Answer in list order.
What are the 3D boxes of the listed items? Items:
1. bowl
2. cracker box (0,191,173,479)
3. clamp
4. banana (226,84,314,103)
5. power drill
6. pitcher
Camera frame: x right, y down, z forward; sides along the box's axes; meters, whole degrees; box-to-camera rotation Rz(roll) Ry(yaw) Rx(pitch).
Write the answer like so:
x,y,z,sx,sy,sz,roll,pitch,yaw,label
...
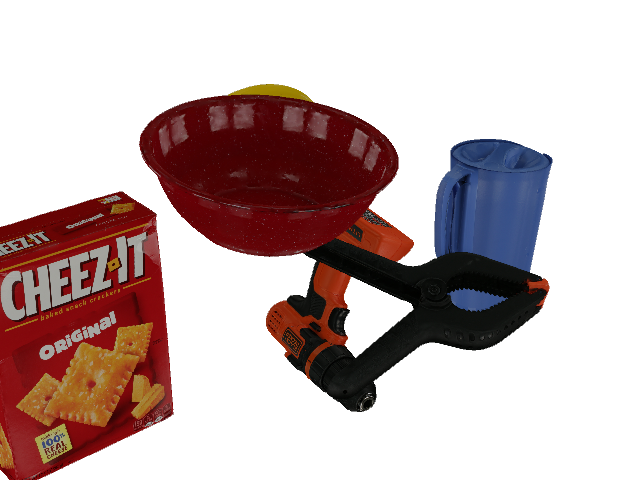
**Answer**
x,y,z,sx,sy,sz,roll,pitch,yaw,label
-0.033,-0.036,0.676,0.162,0.055,0.162,5,30,-3,bowl
-0.216,0.084,0.926,0.163,0.214,0.072,-21,33,-35,cracker box
0.088,0.060,0.887,0.210,0.164,0.036,1,-40,-5,clamp
-0.058,-0.118,1.017,0.070,0.037,0.197,42,33,22,banana
0.026,0.066,1.134,0.057,0.188,0.185,12,19,-42,power drill
0.224,-0.006,1.444,0.149,0.243,0.145,4,23,4,pitcher
